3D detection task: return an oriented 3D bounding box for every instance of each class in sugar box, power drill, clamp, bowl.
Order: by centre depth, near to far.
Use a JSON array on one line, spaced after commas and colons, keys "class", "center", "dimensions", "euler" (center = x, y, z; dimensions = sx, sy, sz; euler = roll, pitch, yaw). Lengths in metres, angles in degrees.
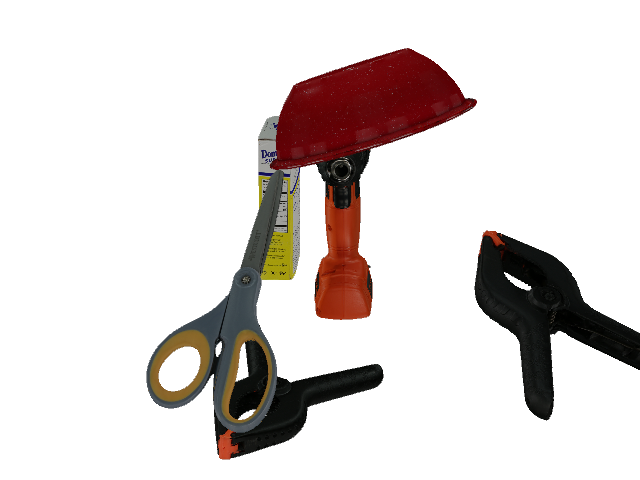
[{"class": "clamp", "center": [0.177, 0.055, 0.790], "dimensions": [0.120, 0.039, 0.171], "euler": [-3, 45, -20]}, {"class": "bowl", "center": [0.031, -0.103, 0.795], "dimensions": [0.162, 0.055, 0.162], "euler": [-18, 10, 3]}, {"class": "power drill", "center": [0.022, -0.025, 0.994], "dimensions": [0.057, 0.188, 0.184], "euler": [2, 20, 3]}, {"class": "clamp", "center": [-0.036, 0.159, 1.094], "dimensions": [0.165, 0.036, 0.209], "euler": [12, 28, 16]}, {"class": "sugar box", "center": [-0.048, -0.050, 1.257], "dimensions": [0.048, 0.176, 0.093], "euler": [0, 23, 5]}]

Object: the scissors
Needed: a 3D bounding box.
[{"class": "scissors", "center": [-0.070, 0.038, 0.737], "dimensions": [0.096, 0.202, 0.016], "euler": [-5, -32, 3]}]
